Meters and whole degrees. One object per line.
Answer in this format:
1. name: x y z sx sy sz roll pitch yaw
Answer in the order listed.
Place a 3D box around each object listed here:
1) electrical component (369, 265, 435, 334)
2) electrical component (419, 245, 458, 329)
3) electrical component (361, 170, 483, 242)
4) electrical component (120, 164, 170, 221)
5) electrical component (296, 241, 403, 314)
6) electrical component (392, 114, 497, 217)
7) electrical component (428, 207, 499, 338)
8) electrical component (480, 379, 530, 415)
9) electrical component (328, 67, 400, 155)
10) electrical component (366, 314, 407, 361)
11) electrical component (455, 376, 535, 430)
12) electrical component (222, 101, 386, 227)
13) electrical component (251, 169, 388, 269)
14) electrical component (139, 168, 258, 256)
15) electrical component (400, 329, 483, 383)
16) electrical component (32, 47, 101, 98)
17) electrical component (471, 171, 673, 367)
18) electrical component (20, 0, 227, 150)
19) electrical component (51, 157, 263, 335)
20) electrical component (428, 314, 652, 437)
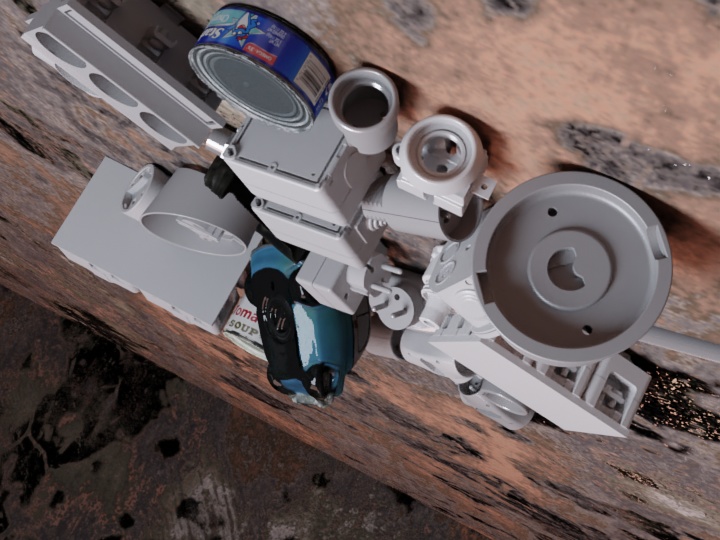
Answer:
1. electrical component: 0.041 0.029 0.914 0.077 0.043 0.079 19 -160 31
2. electrical component: 0.067 0.015 0.824 0.048 0.062 0.048 27 165 8
3. electrical component: 0.037 -0.045 0.712 0.081 0.043 0.043 13 159 45
4. electrical component: -0.199 -0.068 1.050 0.047 0.055 0.055 33 165 -30
5. electrical component: 0.000 0.000 0.889 0.077 0.065 0.047 18 162 35
6. electrical component: 0.048 -0.063 0.632 0.066 0.048 0.055 26 173 10
7. electrical component: 0.088 0.000 0.705 0.051 0.080 0.080 40 163 -18
8. electrical component: 0.145 0.105 1.015 0.055 0.047 0.055 27 165 8
9. electrical component: 0.004 -0.091 0.628 0.040 0.040 0.046 26 171 11
10. electrical component: 0.025 0.068 1.119 0.043 0.043 0.081 38 163 -31
11. electrical component: 0.131 0.127 1.125 0.077 0.043 0.079 38 163 -32
12. electrical component: -0.040 -0.076 0.714 0.096 0.061 0.061 20 163 28
13. electrical component: -0.018 -0.044 0.781 0.096 0.061 0.061 20 163 28
14. electrical component: -0.145 -0.048 0.995 0.099 0.064 0.099 27 165 8
15. electrical component: 0.092 0.086 1.055 0.077 0.043 0.079 11 157 50
16. electrical component: -0.189 -0.148 0.777 0.077 0.044 0.079 29 166 0
17. electrical component: 0.119 0.004 0.613 0.108 0.108 0.060 25 171 13
18. electrical component: -0.144 -0.138 0.691 0.121 0.063 0.079 37 163 -31
19. electrical component: -0.204 -0.023 1.109 0.186 0.105 0.060 27 165 8
20. electrical component: 0.145 0.068 0.861 0.150 0.061 0.089 33 165 -17
